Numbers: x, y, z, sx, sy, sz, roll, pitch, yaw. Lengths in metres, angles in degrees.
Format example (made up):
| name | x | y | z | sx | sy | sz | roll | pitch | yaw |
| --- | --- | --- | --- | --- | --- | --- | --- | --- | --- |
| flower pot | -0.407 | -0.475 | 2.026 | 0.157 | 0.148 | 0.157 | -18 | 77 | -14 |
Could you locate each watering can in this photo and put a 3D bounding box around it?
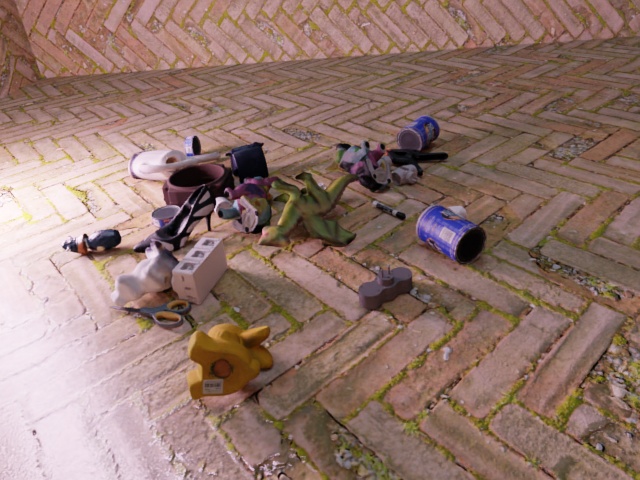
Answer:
| name | x | y | z | sx | sy | sz | roll | pitch | yaw |
| --- | --- | --- | --- | --- | --- | --- | --- | --- | --- |
| watering can | -0.525 | -0.272 | 1.832 | 0.224 | 0.103 | 0.352 | 3 | 16 | 23 |

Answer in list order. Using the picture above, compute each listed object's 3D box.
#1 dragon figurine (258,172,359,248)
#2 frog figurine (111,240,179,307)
| name | x | y | z | sx | sy | sz | roll | pitch | yaw |
| --- | --- | --- | --- | --- | --- | --- | --- | --- | --- |
| dragon figurine | 0.004 | -0.071 | 1.404 | 0.413 | 0.246 | 0.119 | -17 | -30 | -31 |
| frog figurine | -0.407 | 0.097 | 1.213 | 0.137 | 0.162 | 0.121 | -7 | -41 | 46 |
